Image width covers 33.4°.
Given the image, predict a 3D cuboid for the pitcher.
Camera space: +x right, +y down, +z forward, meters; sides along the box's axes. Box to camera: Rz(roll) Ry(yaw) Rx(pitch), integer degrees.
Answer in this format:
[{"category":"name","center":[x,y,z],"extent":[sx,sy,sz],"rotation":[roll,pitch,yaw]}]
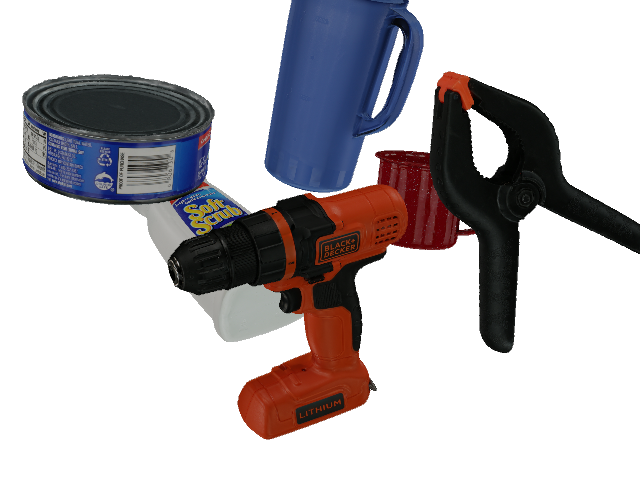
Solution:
[{"category":"pitcher","center":[0.018,-0.180,1.239],"extent":[0.145,0.243,0.149],"rotation":[9,23,-12]}]

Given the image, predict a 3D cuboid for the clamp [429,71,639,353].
[{"category":"clamp","center":[0.110,-0.018,0.635],"extent":[0.120,0.171,0.039],"rotation":[-44,17,-8]}]

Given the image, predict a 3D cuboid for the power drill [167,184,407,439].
[{"category":"power drill","center":[-0.023,0.056,0.790],"extent":[0.184,0.188,0.057],"rotation":[-15,38,-25]}]

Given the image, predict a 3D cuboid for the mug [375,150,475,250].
[{"category":"mug","center":[0.105,-0.037,1.013],"extent":[0.117,0.081,0.093],"rotation":[9,12,16]}]

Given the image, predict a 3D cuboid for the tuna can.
[{"category":"tuna can","center":[-0.093,-0.047,0.490],"extent":[0.086,0.034,0.086],"rotation":[7,25,-3]}]

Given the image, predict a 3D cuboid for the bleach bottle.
[{"category":"bleach bottle","center":[-0.112,-0.007,0.975],"extent":[0.102,0.068,0.251],"rotation":[-16,38,-33]}]
